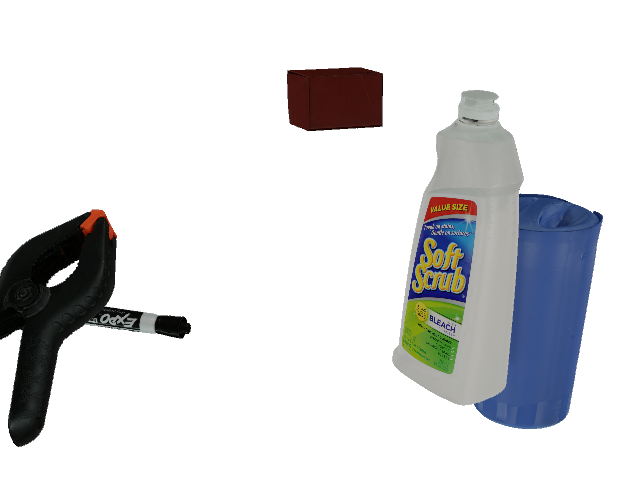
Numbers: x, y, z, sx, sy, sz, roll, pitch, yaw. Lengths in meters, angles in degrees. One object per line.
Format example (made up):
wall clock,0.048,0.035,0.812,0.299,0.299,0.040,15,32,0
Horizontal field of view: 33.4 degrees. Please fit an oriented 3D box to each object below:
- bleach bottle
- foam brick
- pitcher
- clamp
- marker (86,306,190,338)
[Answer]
bleach bottle,0.113,0.002,0.861,0.067,0.251,0.103,-15,28,-33
foam brick,0.014,-0.133,0.999,0.078,0.051,0.053,-6,17,-22
pitcher,0.218,0.079,1.158,0.149,0.243,0.145,5,19,11
clamp,-0.199,0.047,0.699,0.120,0.171,0.039,15,-37,15
marker,-0.168,0.067,0.912,0.121,0.020,0.020,7,2,15
